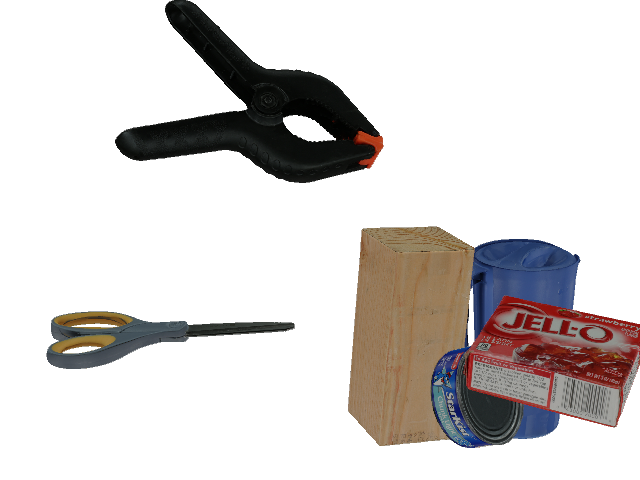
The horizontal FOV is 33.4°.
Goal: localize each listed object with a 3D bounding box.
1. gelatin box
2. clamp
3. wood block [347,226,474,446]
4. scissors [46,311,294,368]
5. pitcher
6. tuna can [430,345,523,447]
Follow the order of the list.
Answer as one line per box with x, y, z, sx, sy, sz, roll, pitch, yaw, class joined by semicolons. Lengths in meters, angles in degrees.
0.137;0.067;0.618;0.089;0.030;0.073;13;29;23;gelatin box
-0.042;-0.094;0.706;0.171;0.120;0.039;11;-17;-13;clamp
0.092;0.097;1.105;0.090;0.206;0.091;-2;16;-20;wood block
-0.130;0.081;0.855;0.202;0.016;0.096;3;21;14;scissors
0.248;0.128;1.369;0.149;0.243;0.144;5;17;17;pitcher
0.132;0.131;0.901;0.085;0.086;0.034;0;-14;-44;tuna can
